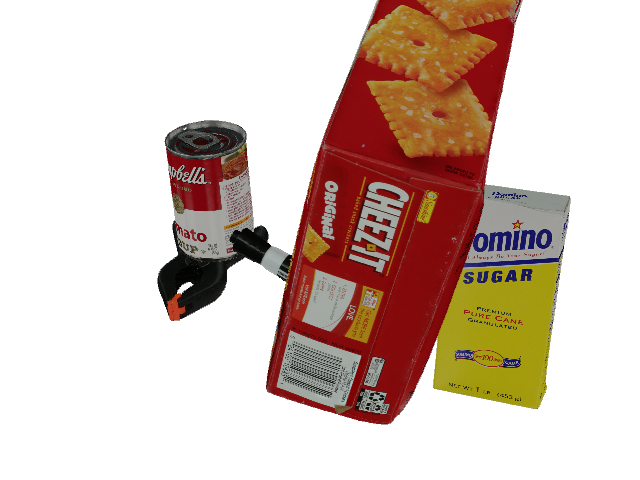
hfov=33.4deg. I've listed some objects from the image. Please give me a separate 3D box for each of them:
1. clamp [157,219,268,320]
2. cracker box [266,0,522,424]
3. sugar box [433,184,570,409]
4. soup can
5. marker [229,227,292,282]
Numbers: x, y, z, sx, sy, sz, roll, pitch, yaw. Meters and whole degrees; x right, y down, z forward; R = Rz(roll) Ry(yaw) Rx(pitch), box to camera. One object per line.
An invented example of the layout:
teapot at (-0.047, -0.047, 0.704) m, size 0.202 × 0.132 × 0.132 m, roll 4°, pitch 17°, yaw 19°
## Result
clamp at (-0.129, 0.028, 1.239) m, size 0.120 × 0.039 × 0.171 m, roll -2°, pitch 40°, yaw 11°
cracker box at (0.044, -0.043, 0.520) m, size 0.072 × 0.164 × 0.213 m, roll 17°, pitch 46°, yaw 4°
sugar box at (0.147, 0.045, 0.878) m, size 0.093 × 0.176 × 0.048 m, roll 9°, pitch 24°, yaw 17°
soup can at (-0.093, -0.042, 0.904) m, size 0.068 × 0.102 × 0.068 m, roll -2°, pitch 31°, yaw 1°
marker at (-0.010, 0.026, 0.729) m, size 0.121 × 0.020 × 0.020 m, roll 30°, pitch 6°, yaw 11°
